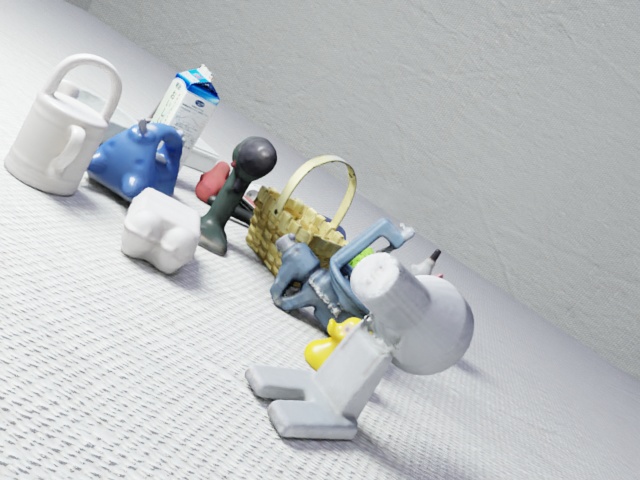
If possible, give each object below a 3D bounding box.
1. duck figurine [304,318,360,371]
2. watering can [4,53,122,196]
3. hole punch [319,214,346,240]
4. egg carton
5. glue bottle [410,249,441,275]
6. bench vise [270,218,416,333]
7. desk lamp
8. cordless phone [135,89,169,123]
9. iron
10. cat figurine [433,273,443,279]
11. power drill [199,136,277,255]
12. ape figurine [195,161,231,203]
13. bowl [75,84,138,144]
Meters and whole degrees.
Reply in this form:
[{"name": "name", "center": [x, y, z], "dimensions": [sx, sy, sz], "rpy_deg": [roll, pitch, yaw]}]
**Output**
[{"name": "duck figurine", "center": [0.041, 0.152, 0.796], "dimensions": [0.104, 0.086, 0.077], "rpy_deg": [32, 12, -5]}, {"name": "watering can", "center": [-0.353, -0.172, 0.800], "dimensions": [0.172, 0.194, 0.101], "rpy_deg": [39, 13, 26]}, {"name": "hole punch", "center": [0.012, 0.005, 1.293], "dimensions": [0.109, 0.091, 0.101], "rpy_deg": [27, 13, -26]}, {"name": "egg carton", "center": [-0.223, -0.015, 0.811], "dimensions": [0.107, 0.069, 0.150], "rpy_deg": [29, 13, -21]}, {"name": "glue bottle", "center": [0.216, 0.091, 1.278], "dimensions": [0.078, 0.173, 0.037], "rpy_deg": [33, 12, 0]}, {"name": "bench vise", "center": [0.035, 0.041, 0.893], "dimensions": [0.208, 0.219, 0.121], "rpy_deg": [31, 12, -11]}, {"name": "desk lamp", "center": [0.059, 0.120, 0.659], "dimensions": [0.204, 0.213, 0.117], "rpy_deg": [21, 17, -46]}, {"name": "cordless phone", "center": [-0.358, -0.286, 1.259], "dimensions": [0.094, 0.185, 0.147], "rpy_deg": [33, 12, -1]}, {"name": "iron", "center": [-0.285, -0.142, 0.983], "dimensions": [0.118, 0.141, 0.258], "rpy_deg": [33, 12, 2]}, {"name": "cat figurine", "center": [0.248, 0.120, 1.383], "dimensions": [0.128, 0.117, 0.067], "rpy_deg": [21, 17, -46]}, {"name": "power drill", "center": [-0.141, -0.085, 0.967], "dimensions": [0.076, 0.208, 0.229], "rpy_deg": [29, 12, -18]}, {"name": "ape figurine", "center": [-0.217, -0.123, 1.202], "dimensions": [0.077, 0.092, 0.076], "rpy_deg": [37, 12, 19]}, {"name": "bowl", "center": [-0.437, -0.229, 1.096], "dimensions": [0.167, 0.074, 0.167], "rpy_deg": [32, 12, -7]}]
